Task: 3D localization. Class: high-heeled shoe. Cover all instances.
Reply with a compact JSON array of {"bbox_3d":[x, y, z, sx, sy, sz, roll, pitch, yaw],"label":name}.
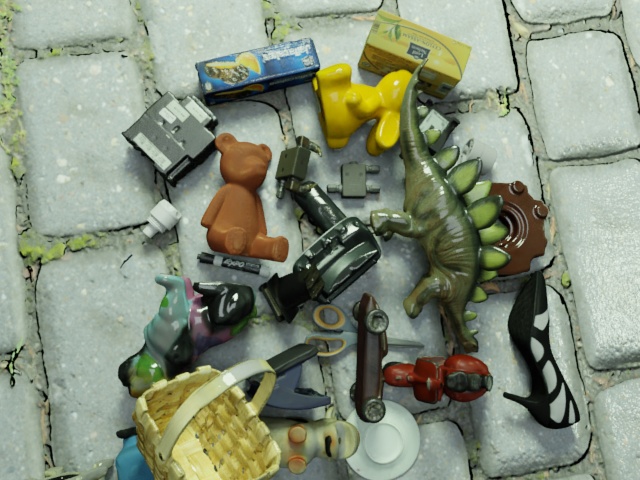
[{"bbox_3d":[0.391,0.187,0.900,0.145,0.086,0.248,16,86,-7],"label":"high-heeled shoe"}]

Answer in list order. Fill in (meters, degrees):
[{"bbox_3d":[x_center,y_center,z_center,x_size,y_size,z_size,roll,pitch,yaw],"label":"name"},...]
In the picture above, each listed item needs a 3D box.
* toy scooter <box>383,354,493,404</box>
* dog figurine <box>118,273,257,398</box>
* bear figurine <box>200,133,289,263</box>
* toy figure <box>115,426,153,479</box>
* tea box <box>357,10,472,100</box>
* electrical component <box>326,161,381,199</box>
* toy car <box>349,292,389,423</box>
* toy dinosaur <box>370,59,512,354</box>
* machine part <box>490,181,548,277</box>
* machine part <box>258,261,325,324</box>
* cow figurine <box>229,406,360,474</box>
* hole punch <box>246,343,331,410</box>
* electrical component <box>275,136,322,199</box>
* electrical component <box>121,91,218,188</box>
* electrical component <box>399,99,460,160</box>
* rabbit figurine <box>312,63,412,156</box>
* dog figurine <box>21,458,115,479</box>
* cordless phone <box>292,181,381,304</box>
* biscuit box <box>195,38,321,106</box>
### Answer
[{"bbox_3d":[0.196,0.219,0.845,0.184,0.135,0.075,3,82,-7],"label":"toy scooter"},{"bbox_3d":[-0.203,0.165,0.825,0.192,0.108,0.219,9,87,-8],"label":"dog figurine"},{"bbox_3d":[-0.113,-0.070,0.853,0.120,0.132,0.195,16,85,-40],"label":"bear figurine"},{"bbox_3d":[-0.260,0.368,0.805,0.082,0.089,0.180,-18,74,23],"label":"toy figure"},{"bbox_3d":[0.159,-0.314,0.922,0.170,0.098,0.068,21,82,-5],"label":"tea box"},{"bbox_3d":[0.057,-0.103,0.923,0.094,0.021,0.063,-1,83,-5],"label":"electrical component"},{"bbox_3d":[0.081,0.185,0.845,0.053,0.089,0.202,2,93,-8],"label":"toy car"},{"bbox_3d":[0.186,-0.036,0.852,0.199,0.105,0.471,-20,97,13],"label":"toy dinosaur"},{"bbox_3d":[0.304,-0.019,0.924,0.179,0.056,0.179,1,84,-5],"label":"machine part"},{"bbox_3d":[-0.043,0.082,0.841,0.039,0.139,0.084,-22,82,-41],"label":"machine part"},{"bbox_3d":[-0.036,0.308,0.827,0.195,0.127,0.085,-3,83,8],"label":"cow figurine"},{"bbox_3d":[-0.052,0.222,0.823,0.116,0.142,0.092,-20,92,-18],"label":"hole punch"},{"bbox_3d":[-0.035,-0.119,0.891,0.045,0.078,0.102,17,74,-30],"label":"electrical component"},{"bbox_3d":[-0.234,-0.172,0.882,0.134,0.058,0.115,-44,92,-9],"label":"electrical component"},{"bbox_3d":[0.180,-0.176,0.932,0.075,0.048,0.119,34,81,-1],"label":"electrical component"},{"bbox_3d":[0.085,-0.224,0.892,0.173,0.122,0.162,-17,90,-8],"label":"rabbit figurine"},{"bbox_3d":[-0.349,0.421,0.747,0.121,0.172,0.190,-9,77,4],"label":"dog figurine"},{"bbox_3d":[-0.002,-0.002,0.887,0.146,0.088,0.184,-40,78,-8],"label":"cordless phone"},{"bbox_3d":[-0.103,-0.284,0.907,0.203,0.063,0.059,-16,86,-7],"label":"biscuit box"}]
